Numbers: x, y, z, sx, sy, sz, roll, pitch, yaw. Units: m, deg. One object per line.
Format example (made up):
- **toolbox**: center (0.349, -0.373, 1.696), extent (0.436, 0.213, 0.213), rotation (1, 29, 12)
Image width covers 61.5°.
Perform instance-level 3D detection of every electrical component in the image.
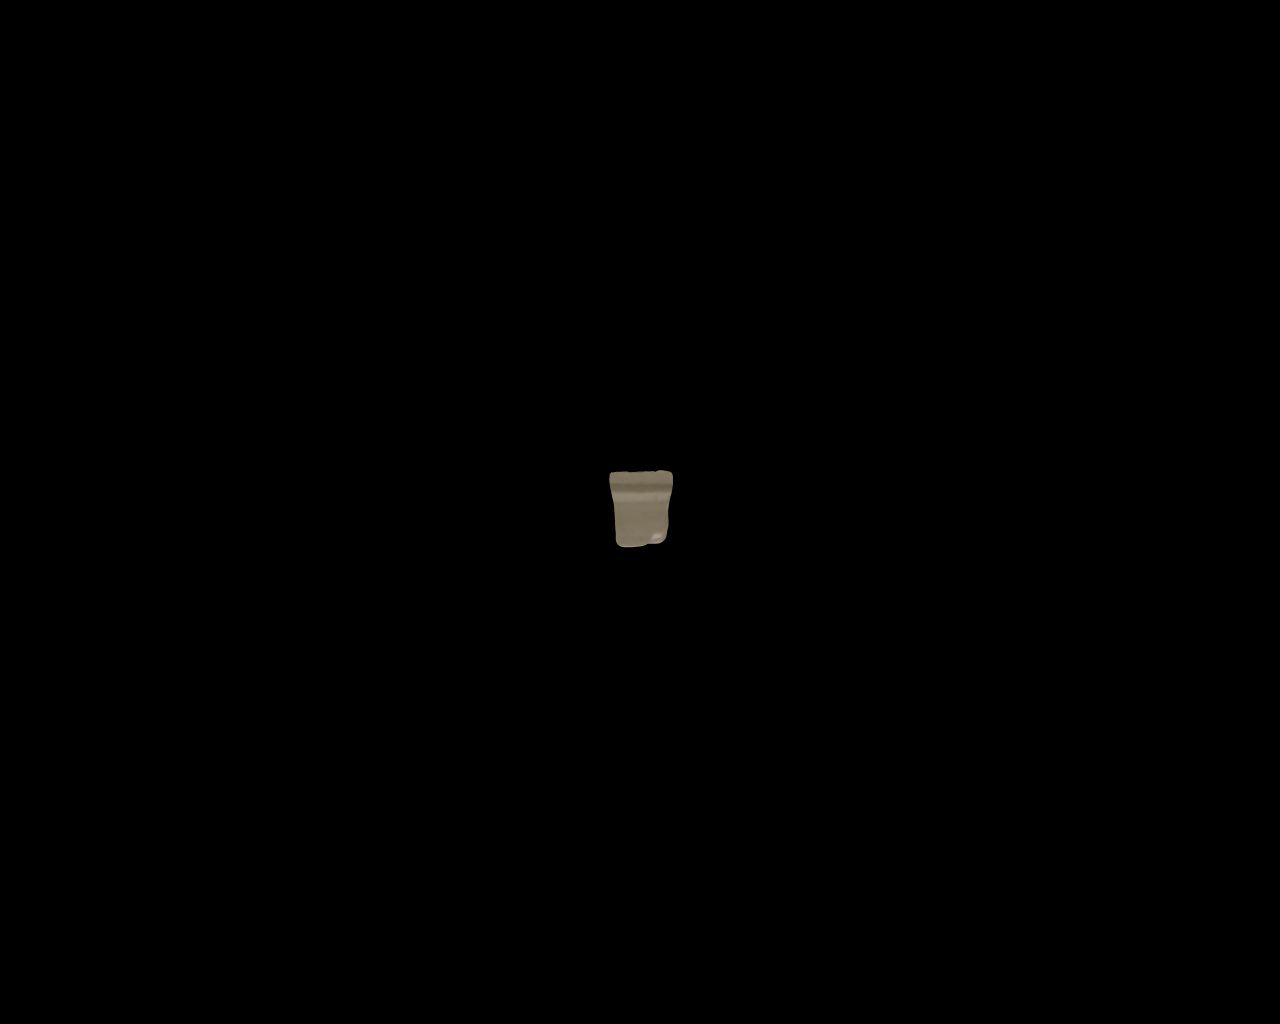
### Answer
- **electrical component**: center (0.001, -0.003, 0.650), extent (0.040, 0.046, 0.040), rotation (0, 2, 0)
